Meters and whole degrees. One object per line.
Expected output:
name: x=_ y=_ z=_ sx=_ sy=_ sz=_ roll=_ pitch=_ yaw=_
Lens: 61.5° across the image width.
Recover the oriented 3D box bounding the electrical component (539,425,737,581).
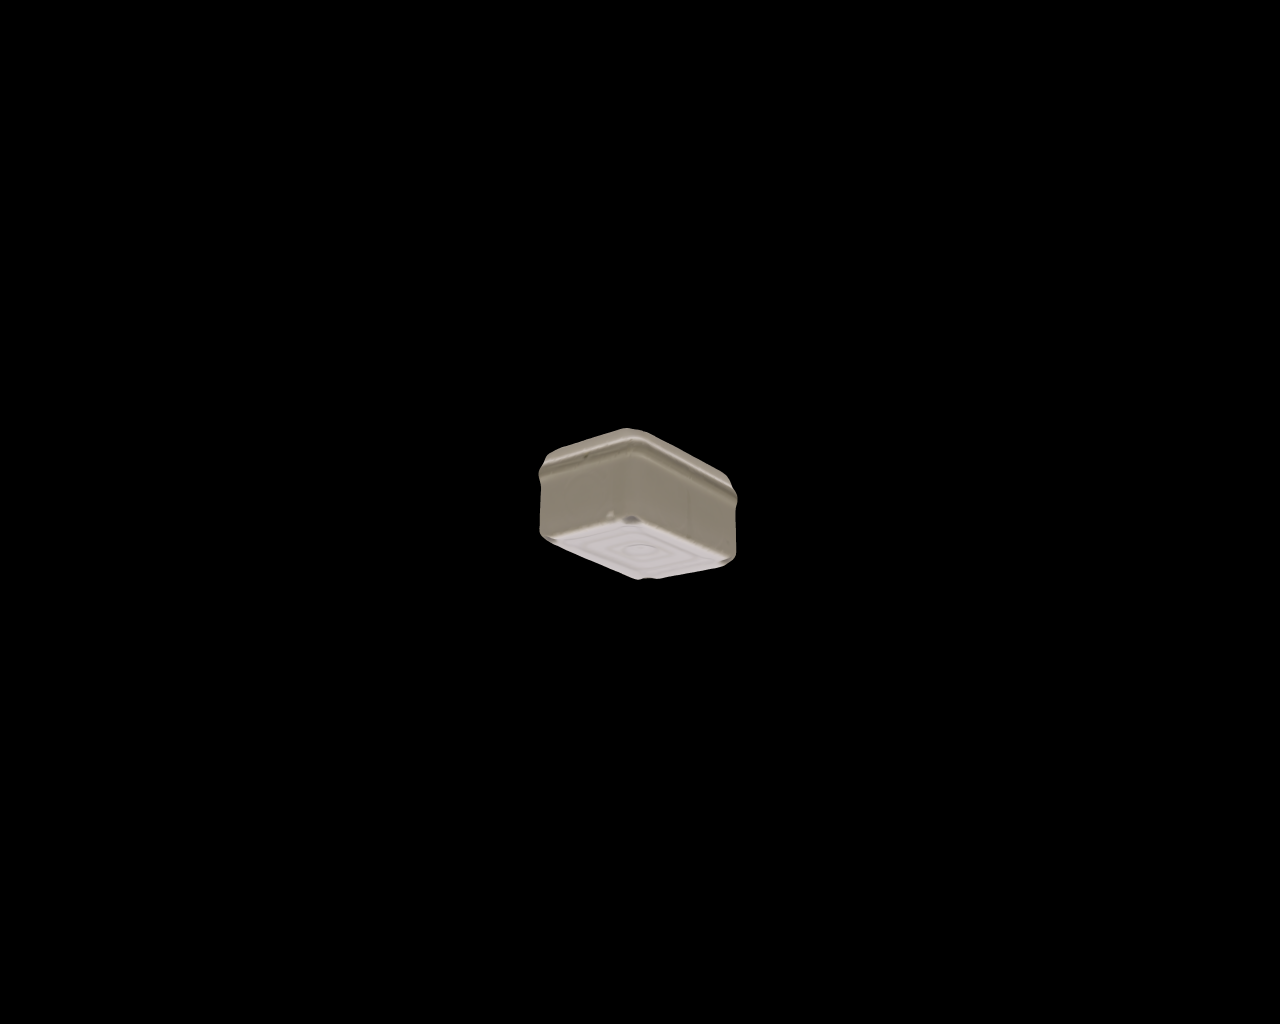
electrical component: x=0.001 y=-0.003 z=0.650 sx=0.078 sy=0.057 sz=0.113 roll=-14 pitch=-24 yaw=33
